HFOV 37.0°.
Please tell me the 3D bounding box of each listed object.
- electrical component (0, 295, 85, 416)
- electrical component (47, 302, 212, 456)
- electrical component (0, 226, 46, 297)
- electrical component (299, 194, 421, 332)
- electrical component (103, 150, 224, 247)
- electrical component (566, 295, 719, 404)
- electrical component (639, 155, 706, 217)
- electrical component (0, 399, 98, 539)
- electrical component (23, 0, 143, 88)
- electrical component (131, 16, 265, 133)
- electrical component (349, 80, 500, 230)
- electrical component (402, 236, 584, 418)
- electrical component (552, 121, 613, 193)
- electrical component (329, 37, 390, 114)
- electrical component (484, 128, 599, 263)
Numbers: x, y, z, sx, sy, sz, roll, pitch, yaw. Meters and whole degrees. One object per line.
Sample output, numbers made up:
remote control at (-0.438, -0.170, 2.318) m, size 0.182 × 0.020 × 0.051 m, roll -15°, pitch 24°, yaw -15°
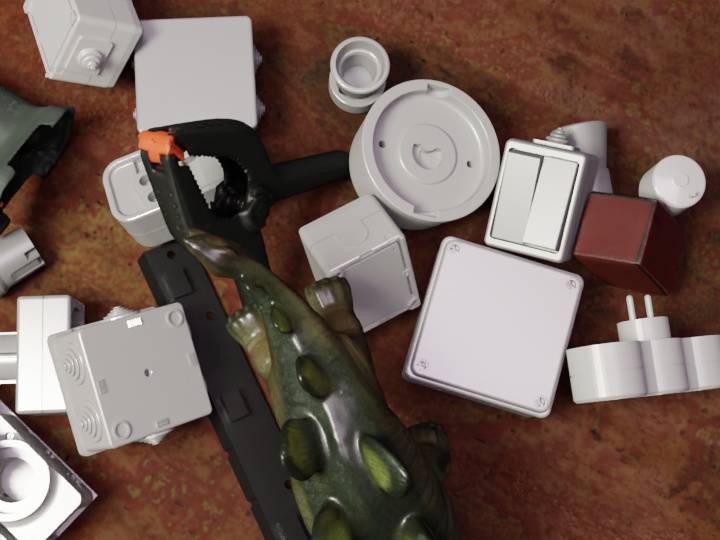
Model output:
electrical component at (-0.242, 0.063, 0.778) m, size 0.076 × 0.047 × 0.083 m, roll -2°, pitch 80°, yaw -1°
electrical component at (-0.159, 0.074, 0.755) m, size 0.100 × 0.048 × 0.099 m, roll -16°, pitch 90°, yaw -40°
electrical component at (-0.261, -0.006, 0.793) m, size 0.046 × 0.040 × 0.040 m, roll -33°, pitch 84°, yaw -14°
electrical component at (0.000, 0.000, 0.787) m, size 0.062 × 0.096 × 0.061 m, roll -27°, pitch 50°, yaw -9°
electrical component at (-0.132, -0.059, 0.792) m, size 0.095 × 0.059 × 0.053 m, roll -22°, pitch 66°, yaw 1°
electrical component at (0.208, 0.054, 0.784) m, size 0.138 × 0.052 × 0.073 m, roll -1°, pitch 79°, yaw -32°
electrical component at (0.230, -0.059, 0.812) m, size 0.040 × 0.078 × 0.040 m, roll 1°, pitch 80°, yaw -3°
electrical component at (-0.293, 0.134, 0.756) m, size 0.186 × 0.060 × 0.105 m, roll 43°, pitch 80°, yaw 4°
electrical component at (-0.200, -0.181, 0.795) m, size 0.061 × 0.061 × 0.096 m, roll 3°, pitch 50°, yaw -39°
electrical component at (-0.124, -0.141, 0.820) m, size 0.100 × 0.048 × 0.099 m, roll -3°, pitch 80°, yaw -4°
electrical component at (0.044, -0.082, 0.810) m, size 0.108 × 0.060 × 0.108 m, roll 4°, pitch 78°, yaw -17°
electrical component at (0.097, 0.044, 0.798) m, size 0.109 × 0.056 × 0.108 m, roll 17°, pitch 80°, yaw 0°
electrical component at (0.174, -0.078, 0.832) m, size 0.044 × 0.044 × 0.065 m, roll -9°, pitch 86°, yaw -5°
electrical component at (-0.001, -0.148, 0.825) m, size 0.045 × 0.055 × 0.045 m, roll 1°, pitch 80°, yaw -3°
electrical component at (0.135, -0.058, 0.793) m, size 0.062 × 0.061 × 0.096 m, roll 15°, pitch 100°, yaw 21°
